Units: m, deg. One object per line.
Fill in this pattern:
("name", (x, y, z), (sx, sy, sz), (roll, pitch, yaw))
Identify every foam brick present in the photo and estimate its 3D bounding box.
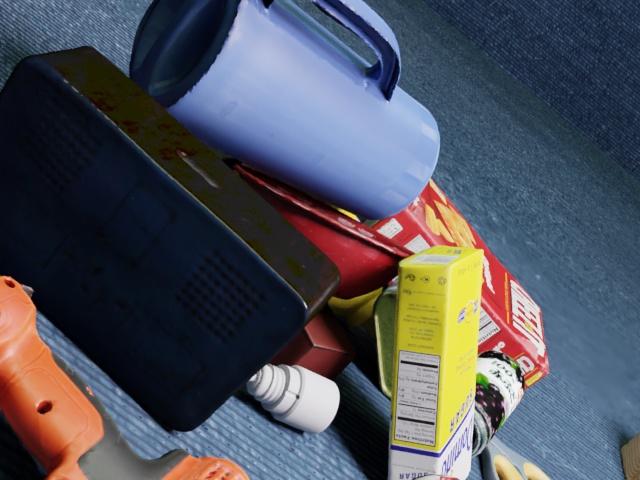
("foam brick", (-0.019, 0.071, 0.800), (0.052, 0.051, 0.078), (21, 29, -46))

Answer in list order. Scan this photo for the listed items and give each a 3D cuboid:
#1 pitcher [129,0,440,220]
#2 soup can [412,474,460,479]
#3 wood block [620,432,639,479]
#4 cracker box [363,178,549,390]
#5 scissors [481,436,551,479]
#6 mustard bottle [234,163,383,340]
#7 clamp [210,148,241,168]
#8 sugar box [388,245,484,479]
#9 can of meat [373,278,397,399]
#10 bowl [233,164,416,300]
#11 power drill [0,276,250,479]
("pitcher", (-0.012, -0.111, 0.821), (0.242, 0.145, 0.149), (27, 0, -38))
("soup can", (0.058, 0.180, 0.578), (0.068, 0.069, 0.102), (41, 23, 1))
("wood block", (0.423, 0.274, 1.105), (0.206, 0.091, 0.090), (40, 21, -4))
("cracker box", (0.134, 0.038, 1.052), (0.213, 0.072, 0.164), (49, 19, -8))
("scissors", (0.154, 0.174, 0.940), (0.096, 0.016, 0.202), (23, 28, -34))
("mustard bottle", (0.003, 0.004, 0.928), (0.191, 0.058, 0.096), (56, 35, 1))
("clamp", (-0.047, -0.052, 1.005), (0.209, 0.036, 0.164), (22, 37, -36))
("sugar box", (0.085, 0.097, 0.777), (0.048, 0.176, 0.093), (3, 8, 23))
("can of meat", (0.084, 0.077, 0.900), (0.083, 0.058, 0.102), (-35, 121, -62))
("bowl", (-0.005, 0.001, 0.819), (0.162, 0.055, 0.162), (27, 5, -3))
("power drill", (-0.137, 0.113, 0.504), (0.188, 0.057, 0.184), (45, 28, 7))
